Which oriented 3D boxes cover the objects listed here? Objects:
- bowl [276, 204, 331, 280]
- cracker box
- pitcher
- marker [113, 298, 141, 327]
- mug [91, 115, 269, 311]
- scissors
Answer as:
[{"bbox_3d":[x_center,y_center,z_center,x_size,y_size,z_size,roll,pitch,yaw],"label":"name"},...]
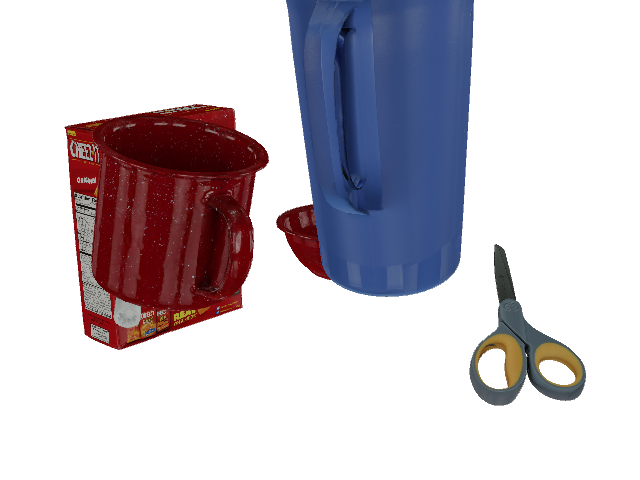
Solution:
[{"bbox_3d":[0.035,0.004,1.104,0.162,0.055,0.162,-1,15,0],"label":"bowl"},{"bbox_3d":[-0.162,-0.018,1.061,0.072,0.214,0.163,13,21,42],"label":"cracker box"},{"bbox_3d":[0.042,-0.080,0.767,0.149,0.243,0.145,-14,29,-17],"label":"pitcher"},{"bbox_3d":[-0.140,0.018,0.792,0.020,0.020,0.121,0,38,-6],"label":"marker"},{"bbox_3d":[-0.072,-0.010,0.568,0.093,0.081,0.117,-9,29,-39],"label":"mug"},{"bbox_3d":[0.172,0.067,0.865,0.096,0.016,0.201,12,36,13],"label":"scissors"}]
